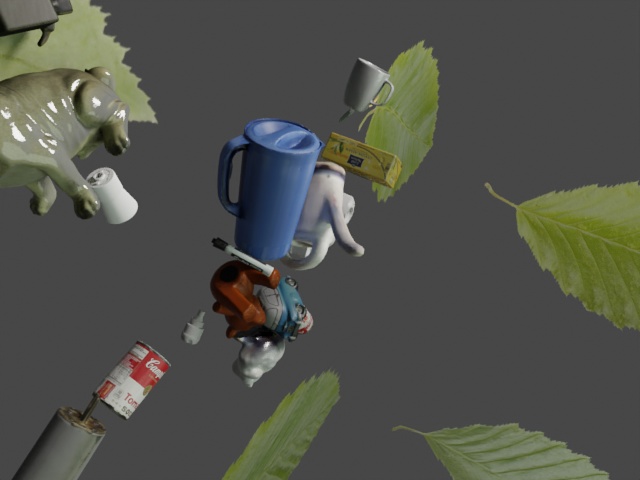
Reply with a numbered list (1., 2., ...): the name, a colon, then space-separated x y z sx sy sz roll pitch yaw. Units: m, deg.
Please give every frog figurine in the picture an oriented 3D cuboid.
1. frog figurine: -0.145 0.280 1.193 0.139 0.123 0.157 -66 162 -72

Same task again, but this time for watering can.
1. watering can: 0.003 -0.051 1.017 0.103 0.346 0.227 16 78 -27
